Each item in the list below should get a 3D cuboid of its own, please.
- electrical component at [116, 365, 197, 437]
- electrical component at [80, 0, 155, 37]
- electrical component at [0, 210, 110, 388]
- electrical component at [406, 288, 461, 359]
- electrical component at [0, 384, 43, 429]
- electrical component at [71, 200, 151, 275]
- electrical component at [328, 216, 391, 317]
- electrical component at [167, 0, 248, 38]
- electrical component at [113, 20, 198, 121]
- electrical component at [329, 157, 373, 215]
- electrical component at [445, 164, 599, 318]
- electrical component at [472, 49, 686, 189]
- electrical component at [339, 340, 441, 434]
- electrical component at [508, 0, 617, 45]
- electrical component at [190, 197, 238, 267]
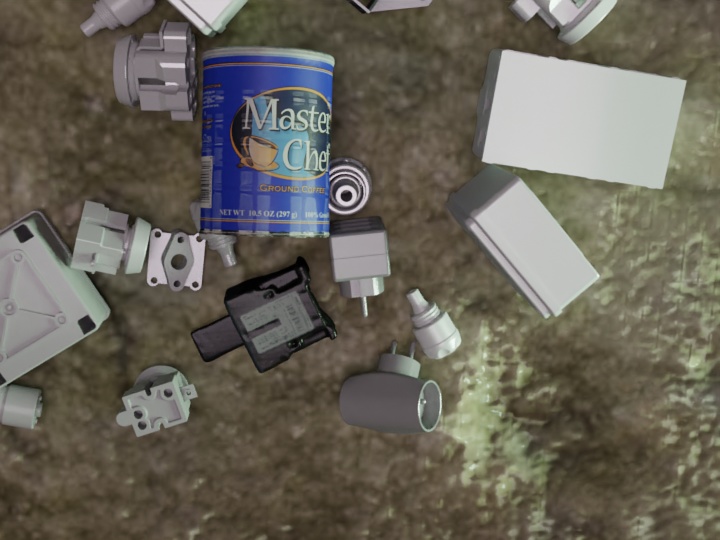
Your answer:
[{"bbox_3d":[-0.171,0.109,0.916,0.066,0.055,0.048,-18,103,1],"label":"electrical component"},{"bbox_3d":[-0.195,-0.207,0.853,0.061,0.035,0.035,-34,103,7],"label":"electrical component"},{"bbox_3d":[-0.284,0.024,0.890,0.109,0.056,0.108,-31,103,4],"label":"electrical component"},{"bbox_3d":[0.060,0.044,0.925,0.035,0.035,0.061,-30,100,4],"label":"electrical component"},{"bbox_3d":[-0.306,0.114,0.918,0.065,0.044,0.044,12,102,-11],"label":"electrical component"},{"bbox_3d":[-0.204,-0.024,0.885,0.055,0.066,0.048,13,137,-14],"label":"electrical component"},{"bbox_3d":[0.000,0.000,0.895,0.047,0.065,0.076,-6,103,-2],"label":"electrical component"},{"bbox_3d":[-0.134,-0.232,0.813,0.109,0.108,0.056,42,95,-11],"label":"electrical component"},{"bbox_3d":[-0.162,-0.157,0.852,0.057,0.058,0.078,2,127,1],"label":"electrical component"},{"bbox_3d":[-0.012,-0.066,0.881,0.048,0.062,0.048,-1,103,-3],"label":"electrical component"},{"bbox_3d":[0.129,-0.026,0.875,0.056,0.108,0.108,-41,102,4],"label":"electrical component"},{"bbox_3d":[0.175,-0.124,0.879,0.150,0.061,0.089,8,102,-5],"label":"electrical component"},{"bbox_3d":[0.030,0.097,0.924,0.077,0.043,0.079,0,64,30],"label":"electrical component"},{"bbox_3d":[0.167,-0.218,0.859,0.057,0.058,0.078,43,97,-9],"label":"electrical component"},{"bbox_3d":[-0.118,-0.032,0.898,0.035,0.035,0.061,-18,106,1],"label":"electrical component"}]
